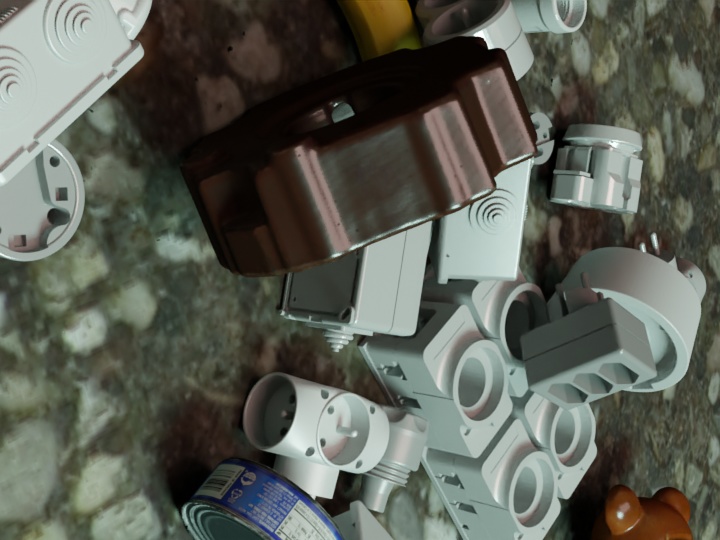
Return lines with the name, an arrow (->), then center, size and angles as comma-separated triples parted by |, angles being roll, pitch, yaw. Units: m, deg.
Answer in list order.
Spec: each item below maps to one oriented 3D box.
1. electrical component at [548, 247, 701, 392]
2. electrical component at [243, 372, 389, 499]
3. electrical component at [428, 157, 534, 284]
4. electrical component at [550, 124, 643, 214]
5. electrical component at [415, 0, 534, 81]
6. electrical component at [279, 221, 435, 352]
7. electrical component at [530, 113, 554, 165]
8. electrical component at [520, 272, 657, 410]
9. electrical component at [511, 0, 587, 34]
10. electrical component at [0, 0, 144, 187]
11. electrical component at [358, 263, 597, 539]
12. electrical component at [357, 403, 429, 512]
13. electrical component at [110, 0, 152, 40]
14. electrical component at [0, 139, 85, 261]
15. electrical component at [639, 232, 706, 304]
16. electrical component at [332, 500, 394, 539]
electrical component -> 0.195, 0.031, 0.785 | 0.060, 0.108, 0.108 | -56, 129, -34
electrical component -> -0.028, 0.105, 0.607 | 0.077, 0.044, 0.079 | 24, 76, -44
electrical component -> 0.069, -0.047, 0.644 | 0.048, 0.099, 0.099 | 2, 112, -4
electrical component -> 0.175, -0.075, 0.789 | 0.078, 0.058, 0.057 | 8, 91, -45
electrical component -> 0.071, -0.135, 0.643 | 0.073, 0.052, 0.138 | 60, 14, -31
electrical component -> 0.000, 0.000, 0.615 | 0.061, 0.062, 0.096 | 13, 84, -45
electrical component -> 0.101, -0.087, 0.721 | 0.040, 0.046, 0.040 | -5, 96, -45
electrical component -> 0.139, 0.037, 0.673 | 0.047, 0.066, 0.076 | 31, 43, -42
electrical component -> 0.126, -0.181, 0.738 | 0.040, 0.046, 0.040 | -5, 97, -45
electrical component -> -0.152, -0.086, 0.431 | 0.099, 0.100, 0.048 | -52, 139, -29
electrical component -> 0.088, 0.088, 0.712 | 0.105, 0.060, 0.186 | -47, 124, -32
electrical component -> 0.015, 0.115, 0.652 | 0.043, 0.043, 0.062 | 27, 76, -43
electrical component -> -0.129, -0.128, 0.488 | 0.062, 0.048, 0.048 | 31, 72, -36
electrical component -> -0.156, -0.033, 0.466 | 0.055, 0.047, 0.055 | -5, 96, -45
electrical component -> 0.240, 0.009, 0.869 | 0.077, 0.044, 0.079 | -34, 116, -38
electrical component -> 0.003, 0.197, 0.615 | 0.099, 0.048, 0.099 | 55, 16, -33
